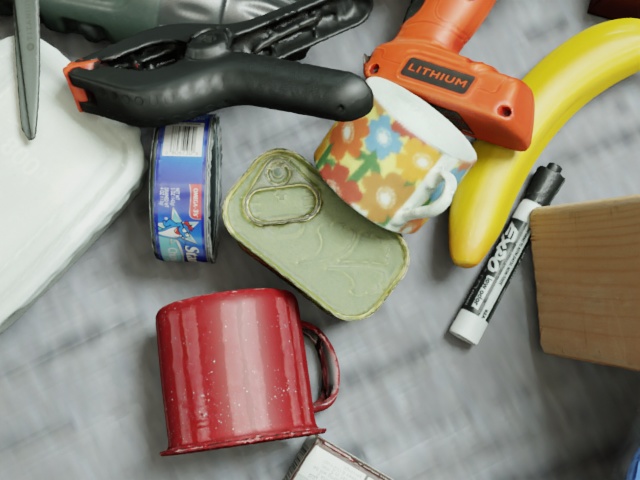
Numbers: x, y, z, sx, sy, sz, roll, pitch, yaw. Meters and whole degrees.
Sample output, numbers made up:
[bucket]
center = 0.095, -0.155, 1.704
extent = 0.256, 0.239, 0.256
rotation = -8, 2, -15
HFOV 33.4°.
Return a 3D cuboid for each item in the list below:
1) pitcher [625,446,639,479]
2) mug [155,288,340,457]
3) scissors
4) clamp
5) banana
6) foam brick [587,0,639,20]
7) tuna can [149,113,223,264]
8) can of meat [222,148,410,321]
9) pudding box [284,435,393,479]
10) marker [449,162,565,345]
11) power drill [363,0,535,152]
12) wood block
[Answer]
[pitcher]
center = 0.242, 0.191, 0.530
extent = 0.242, 0.145, 0.149
rotation = 50, 59, -25
[mug]
center = -0.038, 0.074, 0.602
extent = 0.117, 0.093, 0.081
rotation = -1, 77, -34
[scissors]
center = -0.180, -0.162, 0.588
extent = 0.096, 0.016, 0.202
rotation = 12, 88, 4
[clamp]
center = -0.048, -0.099, 0.571
extent = 0.171, 0.120, 0.039
rotation = 1, 123, 14
[banana]
center = 0.135, -0.069, 0.634
extent = 0.198, 0.070, 0.037
rotation = -44, 130, 0
[foam brick]
center = 0.204, -0.174, 0.651
extent = 0.053, 0.051, 0.078
rotation = 15, 83, -1
[tuna can]
center = -0.075, -0.030, 0.606
extent = 0.033, 0.086, 0.086
rotation = 2, 84, -1
[can of meat]
center = -0.004, 0.001, 0.607
extent = 0.102, 0.084, 0.057
rotation = 38, 84, 1
[pudding box]
center = 0.006, 0.182, 0.611
extent = 0.090, 0.039, 0.113
rotation = 31, 85, 0
[marker]
center = 0.114, 0.007, 0.644
extent = 0.020, 0.020, 0.121
rotation = 29, 84, 1
[power drill]
center = 0.120, -0.149, 0.613
extent = 0.185, 0.057, 0.187
rotation = 21, 82, 31
[wood block]
center = 0.193, 0.019, 0.544
extent = 0.090, 0.206, 0.091
rotation = -5, 90, -13
